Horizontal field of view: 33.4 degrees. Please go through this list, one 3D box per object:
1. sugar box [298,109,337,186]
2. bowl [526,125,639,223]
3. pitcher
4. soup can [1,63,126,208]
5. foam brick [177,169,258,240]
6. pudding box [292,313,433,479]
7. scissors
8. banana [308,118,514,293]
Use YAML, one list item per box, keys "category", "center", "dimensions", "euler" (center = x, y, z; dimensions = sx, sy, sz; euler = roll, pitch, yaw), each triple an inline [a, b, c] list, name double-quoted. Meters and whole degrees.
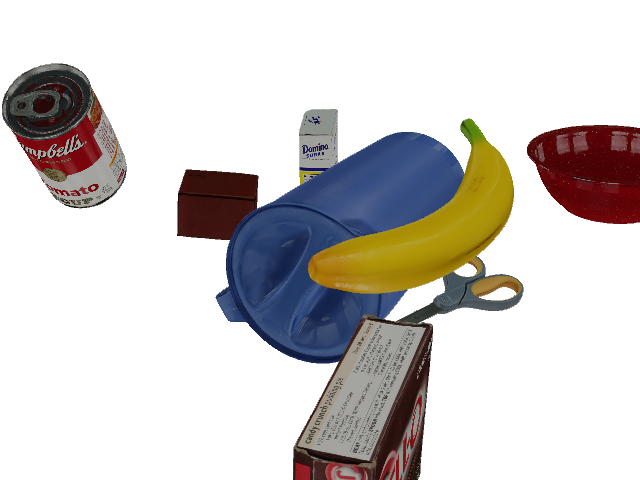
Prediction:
- category: "sugar box"
  center: [-0.002, -0.058, 1.256]
  dimensions: [0.048, 0.176, 0.093]
  euler: [-1, 24, 5]
- category: "bowl"
  center: [0.272, -0.058, 0.994]
  dimensions: [0.162, 0.055, 0.162]
  euler: [-1, 25, 0]
- category: "pitcher"
  center: [0.027, -0.005, 0.903]
  dimensions: [0.149, 0.145, 0.242]
  euler: [24, 31, 18]
- category: "soup can"
  center: [-0.195, -0.078, 0.822]
  dimensions: [0.068, 0.068, 0.102]
  euler: [0, -29, 7]
- category: "foam brick"
  center: [-0.103, -0.036, 1.082]
  dimensions: [0.078, 0.051, 0.053]
  euler: [5, 31, 1]
- category: "pudding box"
  center: [0.019, 0.098, 0.473]
  dimensions: [0.039, 0.090, 0.113]
  euler: [9, 28, 12]
- category: "scissors"
  center: [0.122, 0.053, 1.108]
  dimensions: [0.201, 0.016, 0.096]
  euler: [-7, 40, -30]
- category: "banana"
  center: [0.072, -0.011, 0.666]
  dimensions: [0.070, 0.037, 0.197]
  euler: [30, 44, 20]
